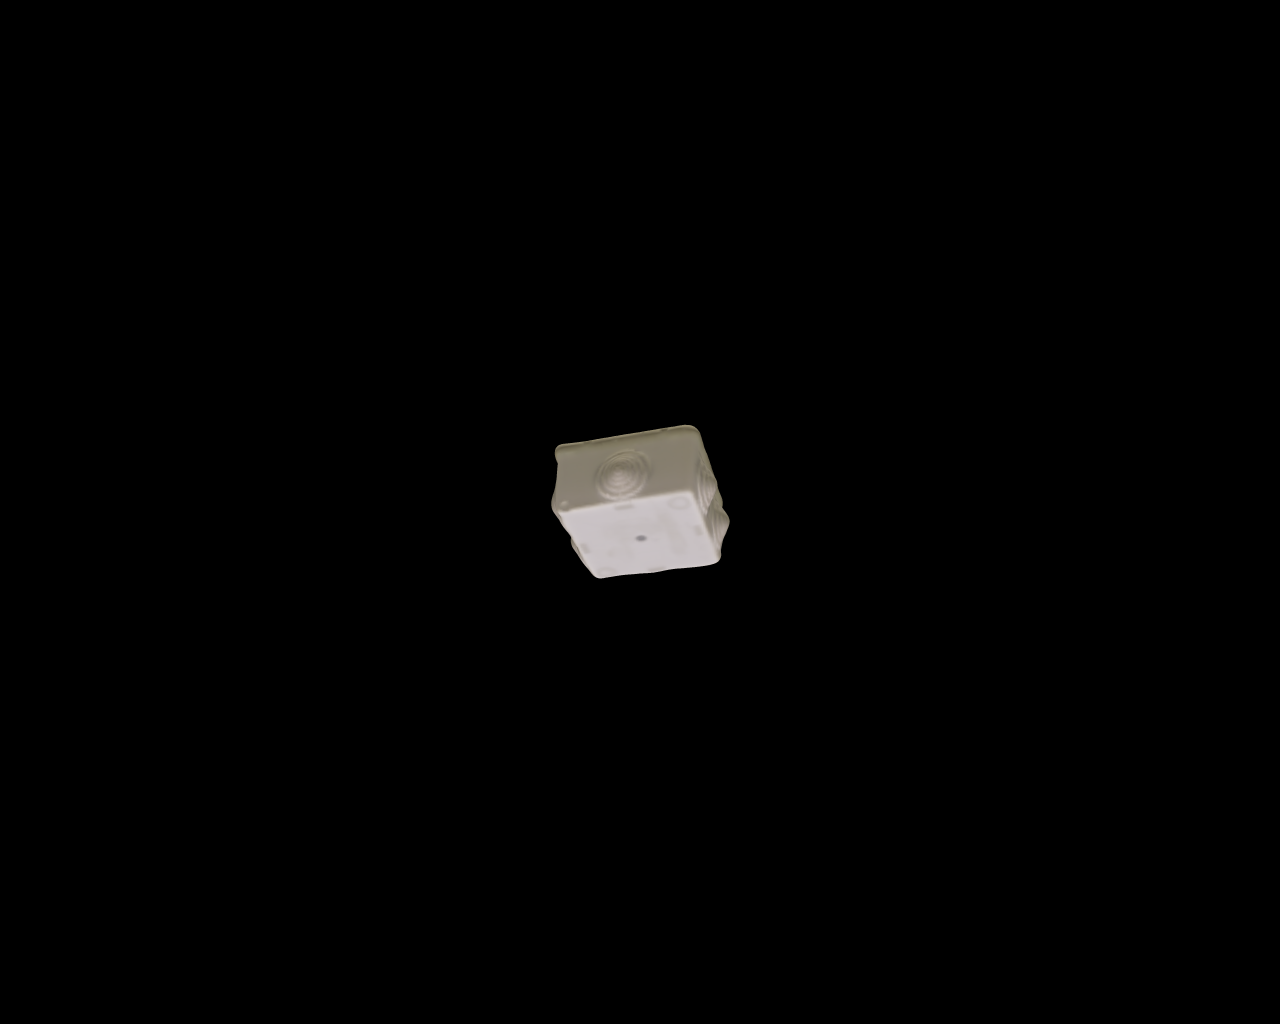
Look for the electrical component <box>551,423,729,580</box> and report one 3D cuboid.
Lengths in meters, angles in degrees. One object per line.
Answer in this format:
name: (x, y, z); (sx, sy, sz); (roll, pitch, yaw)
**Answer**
electrical component: (0.001, -0.003, 0.650); (0.100, 0.048, 0.099); (-8, -35, 11)
